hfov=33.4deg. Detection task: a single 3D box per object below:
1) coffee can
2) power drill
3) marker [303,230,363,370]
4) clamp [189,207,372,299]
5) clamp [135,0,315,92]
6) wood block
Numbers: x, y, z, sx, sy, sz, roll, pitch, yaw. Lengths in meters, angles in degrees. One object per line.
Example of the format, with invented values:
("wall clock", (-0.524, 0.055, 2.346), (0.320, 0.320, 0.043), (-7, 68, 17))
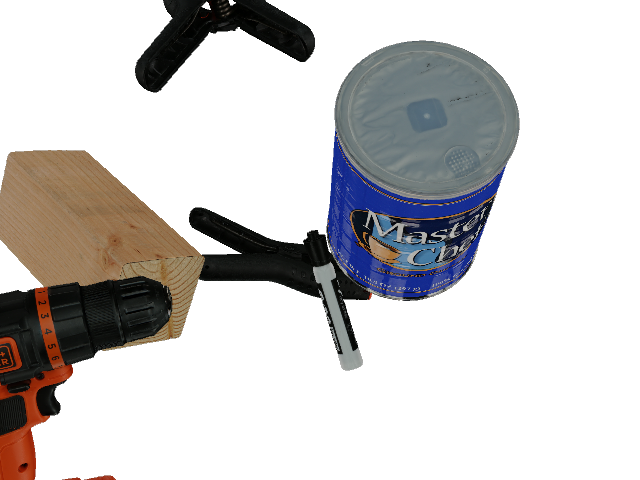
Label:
("coffee can", (0.057, -0.038, 0.650), (0.103, 0.103, 0.140), (0, -27, -2))
("power drill", (-0.177, 0.118, 0.703), (0.184, 0.188, 0.057), (-12, 25, -8))
("marker", (0.010, 0.049, 0.878), (0.020, 0.121, 0.020), (-16, 14, 4))
("clamp", (-0.042, 0.026, 1.103), (0.210, 0.036, 0.164), (17, 18, -6))
("clamp", (-0.062, -0.166, 0.757), (0.120, 0.171, 0.039), (-2, -45, 3))
("wood block", (-0.211, 0.002, 0.991), (0.090, 0.091, 0.206), (-6, 34, -45))
